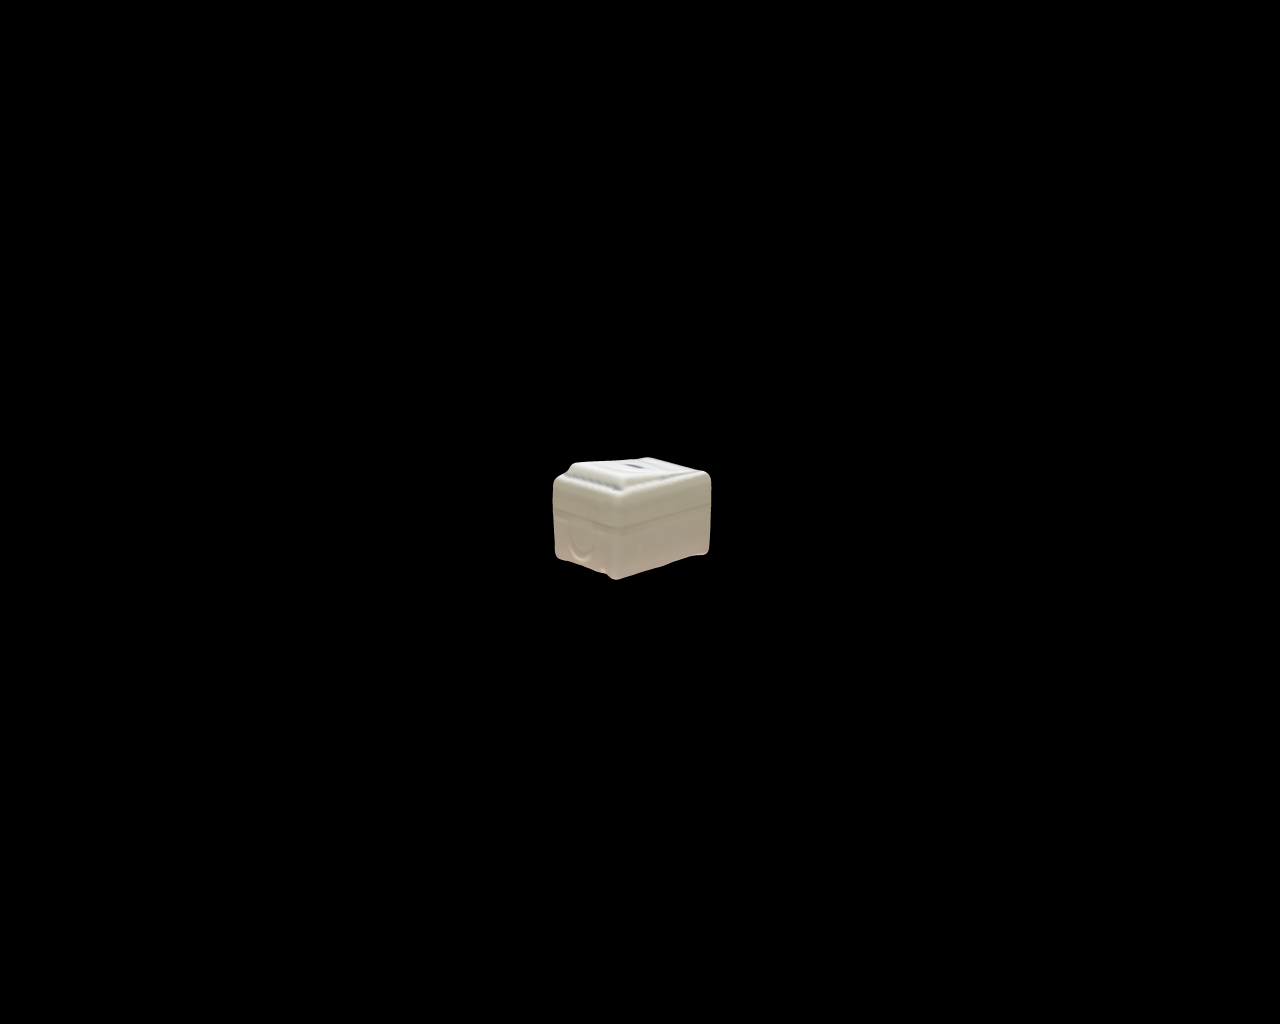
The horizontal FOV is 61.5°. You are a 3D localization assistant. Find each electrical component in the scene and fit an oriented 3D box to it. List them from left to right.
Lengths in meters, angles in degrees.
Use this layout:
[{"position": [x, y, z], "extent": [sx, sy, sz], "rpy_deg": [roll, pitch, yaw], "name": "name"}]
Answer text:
[{"position": [0.001, -0.003, 0.650], "extent": [0.096, 0.061, 0.062], "rpy_deg": [-14, 22, -40], "name": "electrical component"}]
